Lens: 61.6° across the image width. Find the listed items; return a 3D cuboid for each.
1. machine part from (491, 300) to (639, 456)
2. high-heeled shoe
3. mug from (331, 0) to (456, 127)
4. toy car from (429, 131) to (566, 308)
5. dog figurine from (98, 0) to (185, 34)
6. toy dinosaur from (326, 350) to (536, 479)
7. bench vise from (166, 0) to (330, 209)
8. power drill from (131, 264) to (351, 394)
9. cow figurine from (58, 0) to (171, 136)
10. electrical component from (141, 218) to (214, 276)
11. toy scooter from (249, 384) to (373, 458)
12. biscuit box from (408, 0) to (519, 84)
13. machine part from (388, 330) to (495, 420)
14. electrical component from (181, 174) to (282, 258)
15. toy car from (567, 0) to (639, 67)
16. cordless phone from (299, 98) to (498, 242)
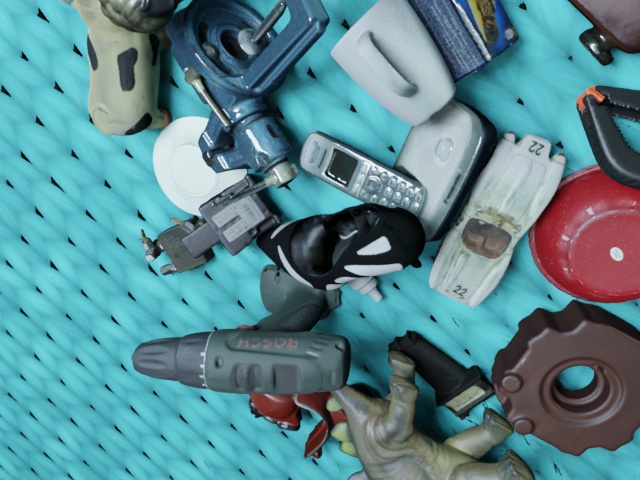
[{"bbox_3d":[0.289,0.158,0.605,0.179,0.056,0.179,3,108,8],"label":"machine part"},{"bbox_3d":[-0.001,-0.002,0.574,0.249,0.145,0.086,4,73,31],"label":"high-heeled shoe"},{"bbox_3d":[0.073,-0.155,0.482,0.081,0.109,0.107,-41,100,22],"label":"mug"},{"bbox_3d":[0.185,-0.018,0.577,0.074,0.056,0.201,26,117,7],"label":"toy car"},{"bbox_3d":[-0.097,-0.266,0.484,0.173,0.121,0.190,11,77,29],"label":"dog figurine"},{"bbox_3d":[0.152,0.291,0.637,0.471,0.105,0.198,37,110,6],"label":"toy dinosaur"},{"bbox_3d":[-0.063,-0.171,0.547,0.240,0.129,0.223,-32,78,46],"label":"bench vise"},{"bbox_3d":[-0.070,0.099,0.625,0.232,0.207,0.085,4,106,14],"label":"power drill"},{"bbox_3d":[-0.223,-0.210,0.591,0.086,0.127,0.194,14,116,8],"label":"cow figurine"},{"bbox_3d":[-0.188,0.007,0.713,0.102,0.045,0.078,-15,105,22],"label":"electrical component"},{"bbox_3d":[-0.026,0.236,0.741,0.184,0.075,0.135,21,117,4],"label":"toy scooter"},{"bbox_3d":[0.101,-0.249,0.498,0.202,0.059,0.063,56,149,-10],"label":"biscuit box"},{"bbox_3d":[0.149,0.166,0.676,0.139,0.039,0.084,37,126,-2],"label":"machine part"},{"bbox_3d":[-0.114,-0.021,0.652,0.119,0.048,0.074,-32,102,-3],"label":"electrical component"},{"bbox_3d":[0.228,-0.246,0.473,0.202,0.053,0.089,40,128,-5],"label":"toy car"},{"bbox_3d":[0.077,-0.096,0.569,0.184,0.089,0.146,28,117,11],"label":"cordless phone"}]
